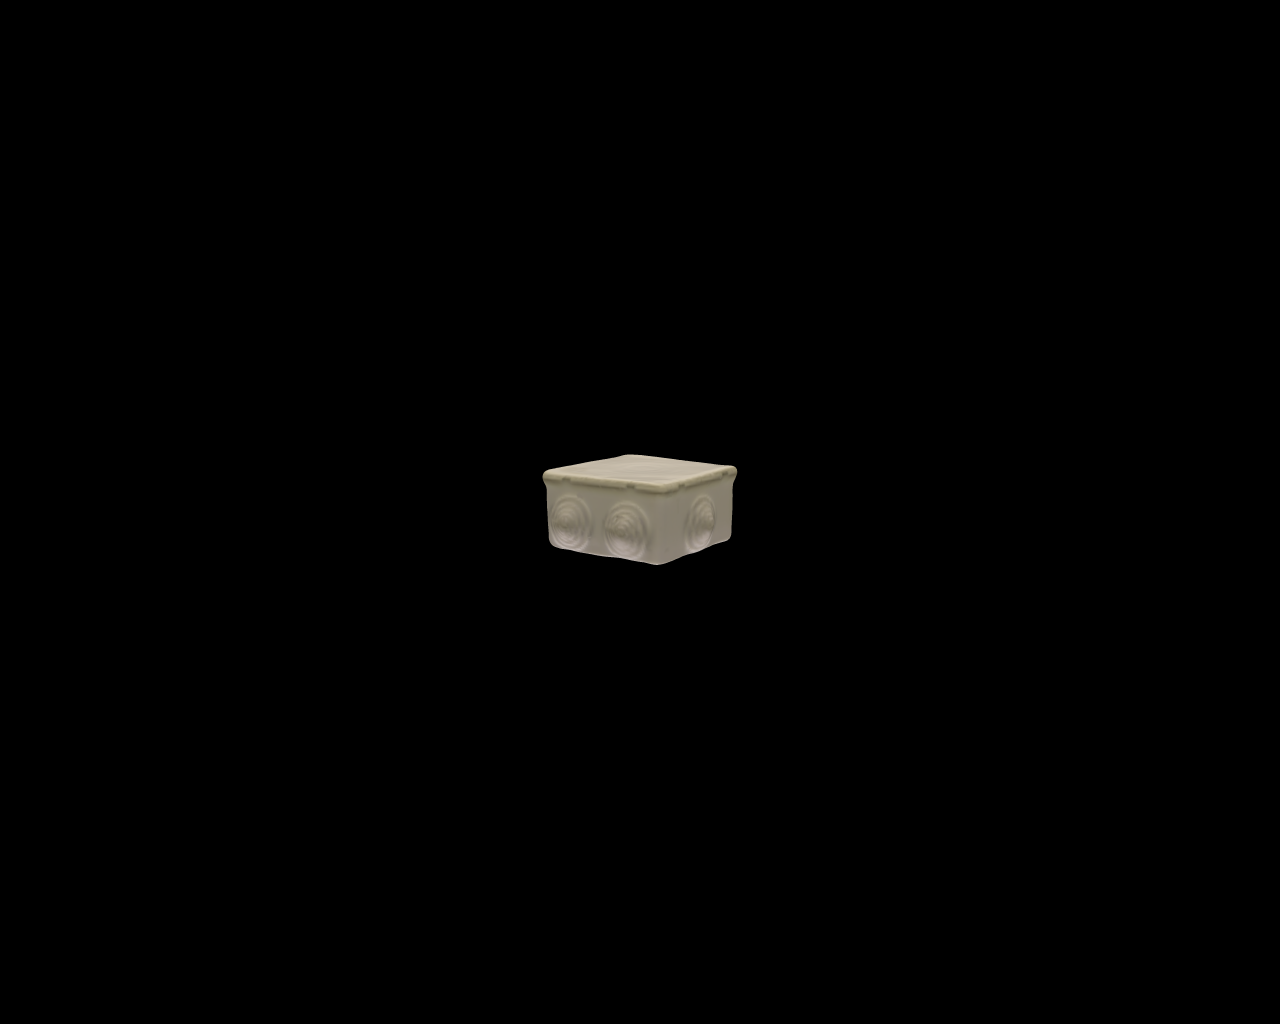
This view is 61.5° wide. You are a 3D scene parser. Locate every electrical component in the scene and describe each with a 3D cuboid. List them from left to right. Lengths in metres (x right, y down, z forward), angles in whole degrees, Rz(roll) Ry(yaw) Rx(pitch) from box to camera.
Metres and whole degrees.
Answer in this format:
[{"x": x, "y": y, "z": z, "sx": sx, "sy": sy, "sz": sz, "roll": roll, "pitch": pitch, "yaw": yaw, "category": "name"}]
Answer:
[{"x": 0.001, "y": -0.003, "z": 0.650, "sx": 0.100, "sy": 0.048, "sz": 0.100, "roll": 8, "pitch": 14, "yaw": 35, "category": "electrical component"}]
